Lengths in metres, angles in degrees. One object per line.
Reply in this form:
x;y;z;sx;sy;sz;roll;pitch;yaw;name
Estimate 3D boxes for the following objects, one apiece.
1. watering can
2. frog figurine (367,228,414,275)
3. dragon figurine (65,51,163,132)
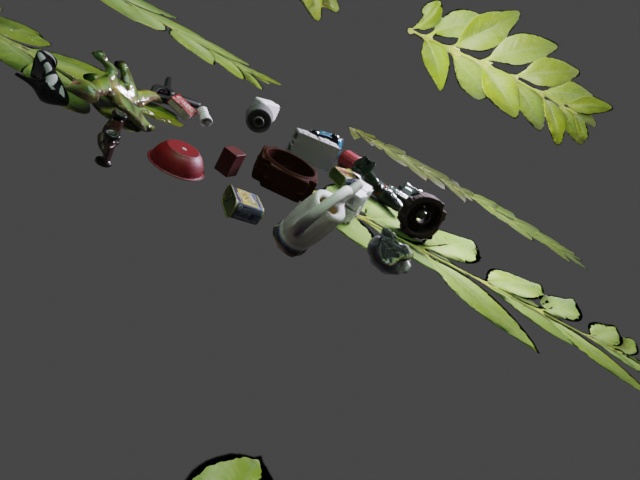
0.004;-0.067;1.326;0.104;0.222;0.351;51;23;1;watering can
0.202;0.049;1.503;0.138;0.124;0.157;25;-15;10;frog figurine
-0.567;-0.406;1.521;0.246;0.121;0.409;60;21;19;dragon figurine
